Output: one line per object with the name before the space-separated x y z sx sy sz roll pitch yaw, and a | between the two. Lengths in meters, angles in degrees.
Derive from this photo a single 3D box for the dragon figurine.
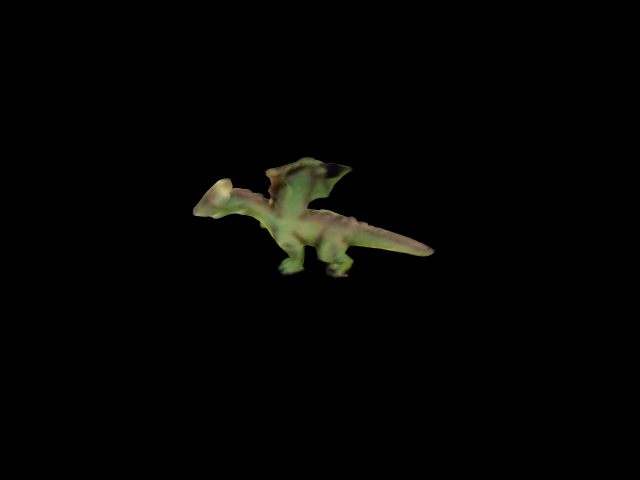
dragon figurine | 0.003 -0.043 0.850 0.410 0.125 0.237 0 -30 0
